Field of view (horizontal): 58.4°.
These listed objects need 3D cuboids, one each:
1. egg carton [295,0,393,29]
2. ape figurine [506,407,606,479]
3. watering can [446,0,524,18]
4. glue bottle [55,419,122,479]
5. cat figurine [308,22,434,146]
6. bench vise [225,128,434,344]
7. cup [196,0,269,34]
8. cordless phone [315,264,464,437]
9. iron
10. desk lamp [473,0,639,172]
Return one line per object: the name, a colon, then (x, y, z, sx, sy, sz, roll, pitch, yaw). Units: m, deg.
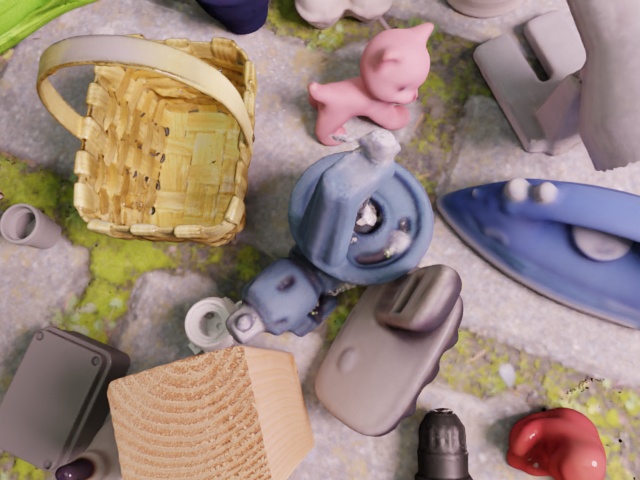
egg carton: (0.021, -0.294, 0.590, 0.107, 0.069, 0.150, -9, 77, 3)
ape figurine: (0.199, 0.174, 0.463, 0.076, 0.092, 0.077, -39, 77, -3)
watering can: (0.172, -0.296, 0.513, 0.172, 0.194, 0.101, 27, 82, 10)
glue bottle: (-0.157, 0.172, 0.454, 0.078, 0.173, 0.037, 25, 81, 10)
cat figurine: (0.048, -0.149, 0.532, 0.127, 0.118, 0.067, -16, 77, 2)
bench vise: (0.014, 0.007, 0.450, 0.121, 0.220, 0.207, 28, 82, 11)
cup: (-0.071, -0.253, 0.577, 0.117, 0.095, 0.092, 8, 79, 7)
cordless phone: (0.055, 0.082, 0.448, 0.094, 0.185, 0.148, 28, 82, 11)
iron: (0.226, -0.009, 0.474, 0.258, 0.141, 0.119, 18, 80, 9)
desk lamp: (0.225, -0.141, 0.465, 0.118, 0.213, 0.203, -26, 77, 0)
